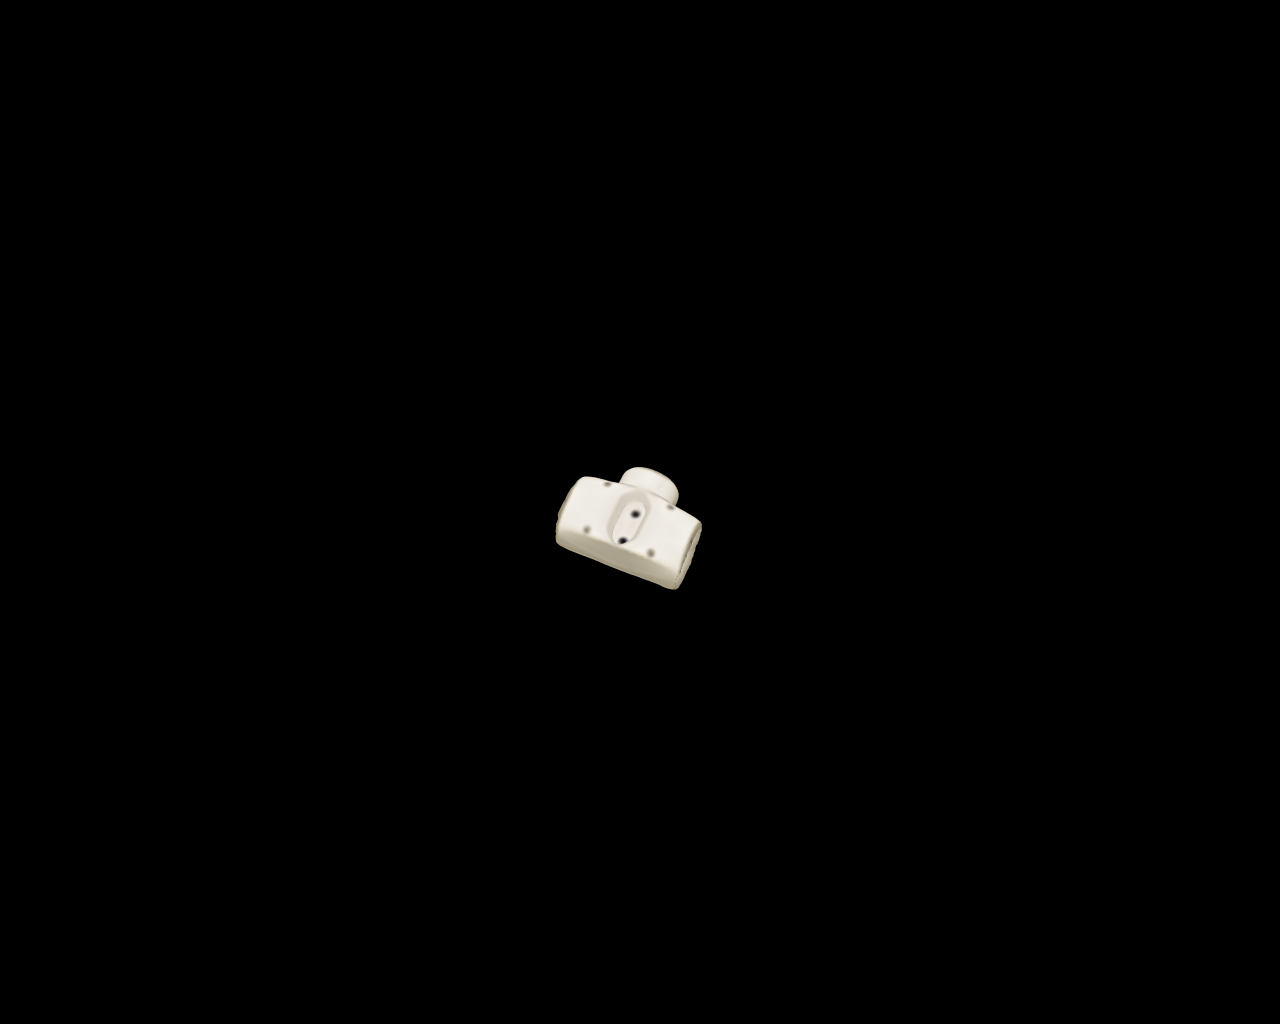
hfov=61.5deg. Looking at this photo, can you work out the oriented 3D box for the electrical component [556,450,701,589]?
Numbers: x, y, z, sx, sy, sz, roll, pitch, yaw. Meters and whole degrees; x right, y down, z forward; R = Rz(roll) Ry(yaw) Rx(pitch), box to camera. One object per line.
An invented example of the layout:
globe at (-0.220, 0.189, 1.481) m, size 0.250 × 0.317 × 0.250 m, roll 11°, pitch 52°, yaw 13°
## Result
electrical component at (0.001, -0.003, 0.650) m, size 0.077 × 0.079 × 0.043 m, roll 22°, pitch -25°, yaw 10°
